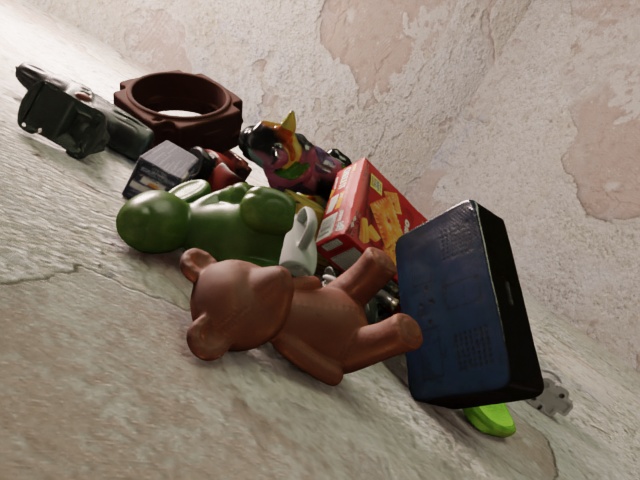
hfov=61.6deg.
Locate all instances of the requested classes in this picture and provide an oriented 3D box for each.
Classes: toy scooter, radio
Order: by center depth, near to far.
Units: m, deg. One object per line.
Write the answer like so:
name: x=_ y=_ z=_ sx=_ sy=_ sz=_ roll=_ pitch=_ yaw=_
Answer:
radio: x=0.167 y=0.079 z=0.641 sx=0.073 sy=0.131 sz=0.229 roll=26 pitch=50 yaw=-37
toy scooter: x=-0.147 y=-0.087 z=0.913 sx=0.184 sy=0.075 sz=0.135 roll=42 pitch=15 yaw=31

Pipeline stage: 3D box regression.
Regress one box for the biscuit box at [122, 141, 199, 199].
biscuit box: x=-0.223 y=-0.094 z=0.776 sx=0.063 sy=0.059 sz=0.203 roll=28 pitch=12 yaw=-12

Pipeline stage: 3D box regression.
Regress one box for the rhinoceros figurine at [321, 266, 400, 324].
rhinoceros figurine: x=0.040 y=0.077 z=0.696 sx=0.112 sy=0.073 sz=0.190 roll=35 pitch=11 yaw=12

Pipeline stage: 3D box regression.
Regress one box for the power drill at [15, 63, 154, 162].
power drill: x=-0.365 y=-0.186 z=0.786 sx=0.232 sy=0.086 sz=0.207 roll=31 pitch=3 yaw=-17

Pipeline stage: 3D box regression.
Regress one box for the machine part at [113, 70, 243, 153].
machine part: x=-0.259 y=-0.234 z=0.994 sx=0.202 sy=0.087 sz=0.201 roll=36 pitch=45 yaw=28

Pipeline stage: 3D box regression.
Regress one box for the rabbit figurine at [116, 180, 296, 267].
rabbit figurine: x=-0.129 y=-0.021 z=0.582 sx=0.170 sy=0.121 sz=0.159 roll=11 pitch=14 yaw=-20

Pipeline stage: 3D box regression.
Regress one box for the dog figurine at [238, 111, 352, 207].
dog figurine: x=-0.029 y=-0.125 z=0.858 sx=0.192 sy=0.108 sz=0.219 roll=17 pitch=-6 yaw=3

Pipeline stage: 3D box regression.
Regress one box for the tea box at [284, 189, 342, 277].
tea box: x=-0.002 y=-0.003 z=0.874 sx=0.169 sy=0.098 sz=0.068 roll=21 pitch=14 yaw=-35

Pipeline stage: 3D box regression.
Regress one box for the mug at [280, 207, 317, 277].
mug: x=-0.035 y=0.016 z=0.704 sx=0.080 sy=0.109 sz=0.107 roll=30 pitch=23 yaw=-26

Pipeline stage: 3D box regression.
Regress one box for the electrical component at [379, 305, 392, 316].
electrical component: x=0.090 y=0.094 z=0.879 sx=0.063 sy=0.021 sz=0.094 roll=23 pitch=22 yaw=-37

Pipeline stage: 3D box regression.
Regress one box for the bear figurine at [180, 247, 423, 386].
bear figurine: x=-0.020 y=0.056 z=0.490 sx=0.195 sy=0.132 sz=0.120 roll=30 pitch=33 yaw=-41

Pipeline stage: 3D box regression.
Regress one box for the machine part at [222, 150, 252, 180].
machine part: x=-0.227 y=-0.165 z=1.090 sx=0.179 sy=0.056 sz=0.179 roll=30 pitch=13 yaw=-7
